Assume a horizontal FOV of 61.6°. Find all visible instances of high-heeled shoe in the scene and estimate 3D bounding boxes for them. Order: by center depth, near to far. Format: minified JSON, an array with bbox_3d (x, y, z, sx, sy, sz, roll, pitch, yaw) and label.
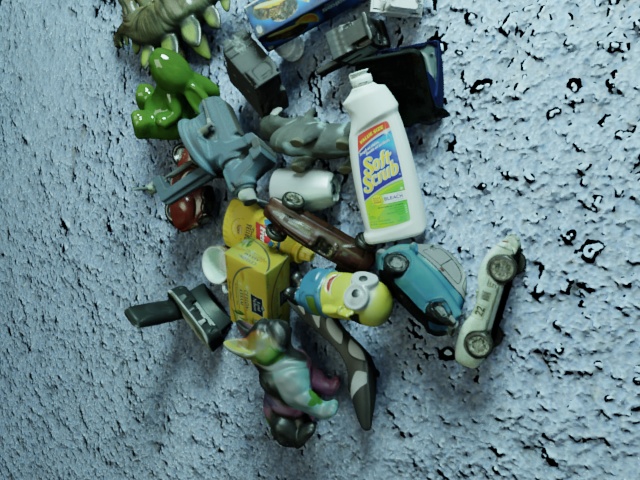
[{"bbox_3d":[0.016,0.193,0.909,0.145,0.086,0.248,-7,75,15],"label":"high-heeled shoe"}]

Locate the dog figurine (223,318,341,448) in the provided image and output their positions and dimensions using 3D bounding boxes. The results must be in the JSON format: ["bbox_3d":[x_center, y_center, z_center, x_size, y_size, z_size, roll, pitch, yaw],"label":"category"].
[{"bbox_3d":[-0.080,0.236,0.930,0.219,0.108,0.191,38,114,-4],"label":"dog figurine"}]

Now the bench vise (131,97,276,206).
[{"bbox_3d":[-0.201,-0.126,0.948,0.241,0.129,0.223,-29,80,13],"label":"bench vise"}]

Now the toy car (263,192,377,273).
[{"bbox_3d":[-0.002,-0.003,0.882,0.202,0.053,0.089,30,128,-6],"label":"toy car"}]

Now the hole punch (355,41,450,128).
[{"bbox_3d":[0.127,-0.233,0.807,0.142,0.092,0.115,0,124,30],"label":"hole punch"}]

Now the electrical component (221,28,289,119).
[{"bbox_3d":[-0.109,-0.272,0.921,0.058,0.134,0.115,-34,71,-9],"label":"electrical component"}]

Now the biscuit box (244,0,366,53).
[{"bbox_3d":[-0.014,-0.375,0.843,0.203,0.063,0.059,-25,83,10],"label":"biscuit box"}]

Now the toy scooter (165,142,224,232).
[{"bbox_3d":[-0.238,-0.102,1.056,0.135,0.075,0.183,8,96,30],"label":"toy scooter"}]

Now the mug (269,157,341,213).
[{"bbox_3d":[-0.019,-0.094,0.920,0.107,0.080,0.109,1,60,25],"label":"mug"}]

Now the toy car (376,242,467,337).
[{"bbox_3d":[0.162,0.060,0.796,0.103,0.109,0.162,-40,62,-10],"label":"toy car"}]

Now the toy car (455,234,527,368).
[{"bbox_3d":[0.243,0.087,0.766,0.056,0.073,0.201,20,106,29],"label":"toy car"}]

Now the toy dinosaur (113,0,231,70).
[{"bbox_3d":[-0.271,-0.434,1.022,0.472,0.105,0.198,-9,99,42],"label":"toy dinosaur"}]

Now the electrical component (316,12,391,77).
[{"bbox_3d":[0.044,-0.304,0.849,0.119,0.075,0.047,-17,88,36],"label":"electrical component"}]

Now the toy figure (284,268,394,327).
[{"bbox_3d":[0.031,0.087,0.842,0.180,0.089,0.082,0,72,42],"label":"toy figure"}]

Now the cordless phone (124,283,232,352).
[{"bbox_3d":[-0.276,0.160,1.046,0.147,0.184,0.088,47,113,19],"label":"cordless phone"}]

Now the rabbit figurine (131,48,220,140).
[{"bbox_3d":[-0.274,-0.269,1.002,0.159,0.121,0.170,13,141,-7],"label":"rabbit figurine"}]

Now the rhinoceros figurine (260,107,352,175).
[{"bbox_3d":[-0.012,-0.170,0.881,0.191,0.112,0.073,10,144,19],"label":"rhinoceros figurine"}]

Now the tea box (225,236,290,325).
[{"bbox_3d":[-0.110,0.089,0.964,0.098,0.068,0.169,25,132,29],"label":"tea box"}]
